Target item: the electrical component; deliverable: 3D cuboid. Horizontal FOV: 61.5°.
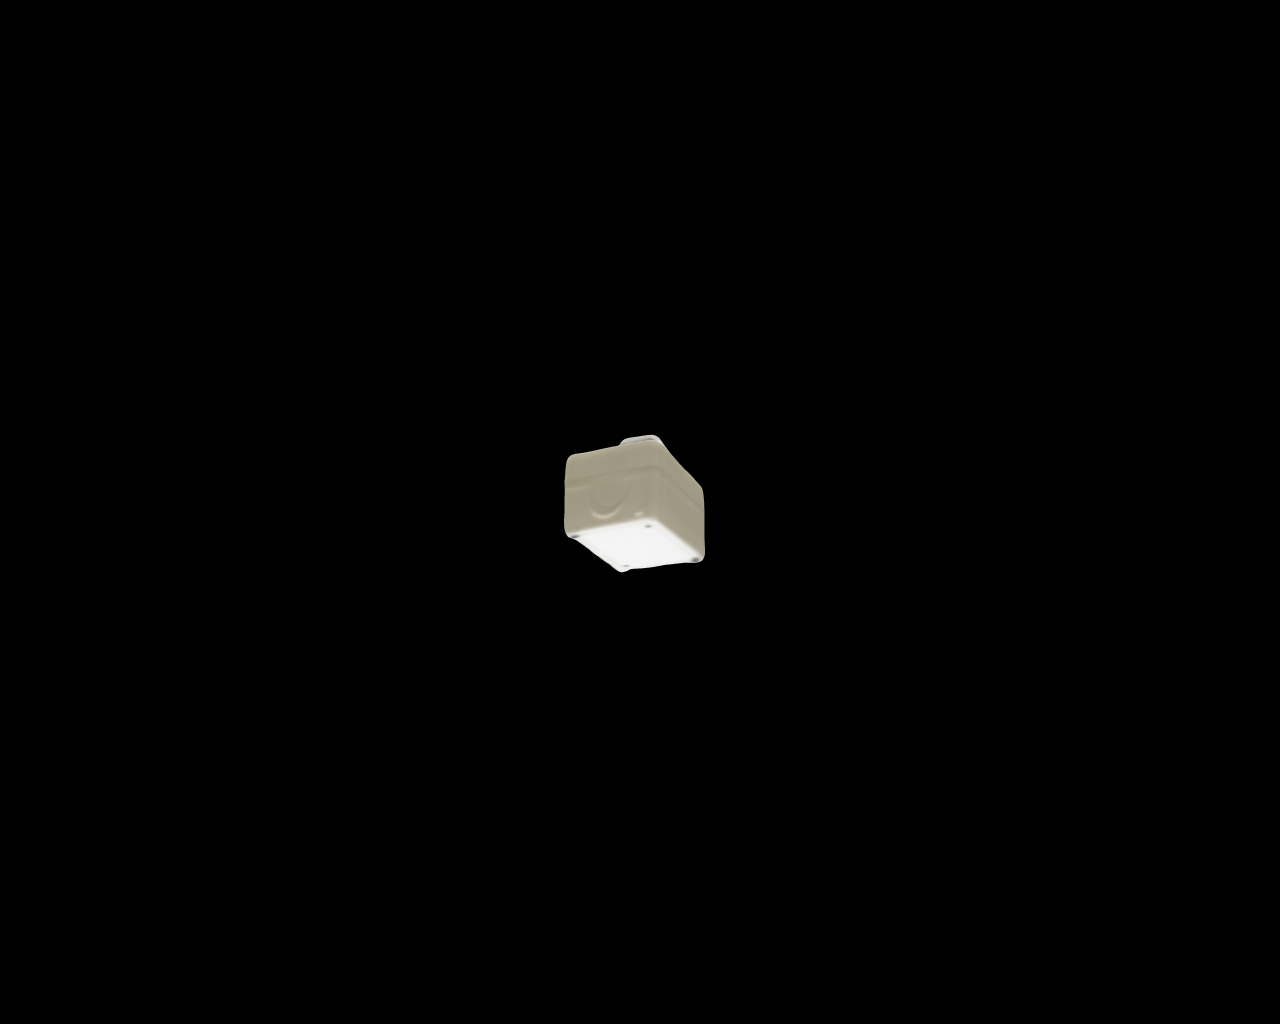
[{"bbox_3d":[0.001,-0.003,0.650,0.062,0.061,0.096,-9,-24,22],"label":"electrical component"}]
